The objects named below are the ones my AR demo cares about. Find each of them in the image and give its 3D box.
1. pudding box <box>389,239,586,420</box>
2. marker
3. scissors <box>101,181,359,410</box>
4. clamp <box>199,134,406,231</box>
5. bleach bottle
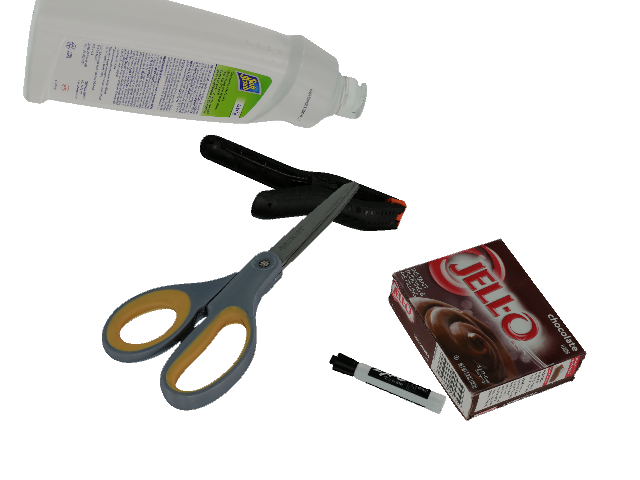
[{"bbox_3d":[0.112,0.059,0.732,0.090,0.113,0.039,-17,-36,-19],"label":"pudding box"},{"bbox_3d":[0.065,0.141,1.063,0.121,0.020,0.020,21,5,14],"label":"marker"},{"bbox_3d":[-0.053,0.019,0.625,0.096,0.016,0.201,11,42,17],"label":"scissors"},{"bbox_3d":[-0.004,-0.041,1.028,0.209,0.036,0.165,15,19,-23],"label":"clamp"},{"bbox_3d":[-0.090,-0.127,0.807,0.250,0.068,0.103,11,-33,-13],"label":"bleach bottle"}]
